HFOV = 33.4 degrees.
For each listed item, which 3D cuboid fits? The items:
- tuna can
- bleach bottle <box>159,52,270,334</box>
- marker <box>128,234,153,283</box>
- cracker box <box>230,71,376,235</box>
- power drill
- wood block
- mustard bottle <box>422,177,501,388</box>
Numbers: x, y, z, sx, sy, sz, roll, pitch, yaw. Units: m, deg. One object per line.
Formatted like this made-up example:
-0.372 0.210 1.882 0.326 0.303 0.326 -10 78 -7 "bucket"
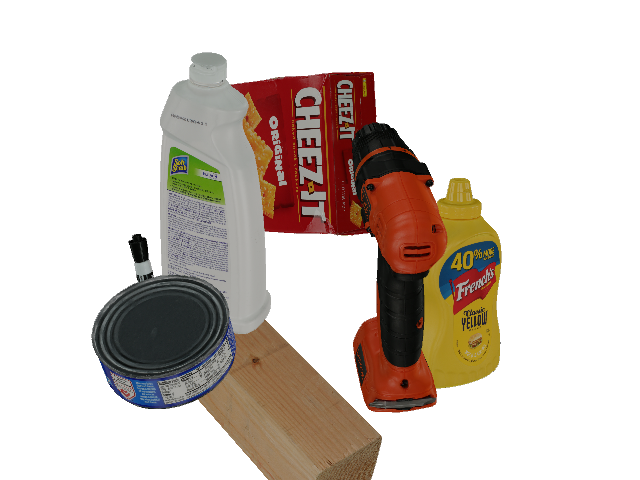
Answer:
-0.096 0.063 0.665 0.086 0.034 0.086 -5 42 5 "tuna can"
-0.092 -0.042 0.943 0.103 0.251 0.068 13 33 14 "bleach bottle"
-0.183 0.051 1.132 0.020 0.121 0.020 -8 18 2 "marker"
-0.034 -0.091 1.143 0.071 0.164 0.214 -9 8 -39 "cracker box"
0.053 0.020 0.812 0.057 0.188 0.184 -5 30 -3 "power drill"
-0.039 0.190 1.155 0.090 0.090 0.206 -23 50 -33 "wood block"
0.128 0.037 1.000 0.096 0.192 0.058 -11 18 -34 "mustard bottle"
